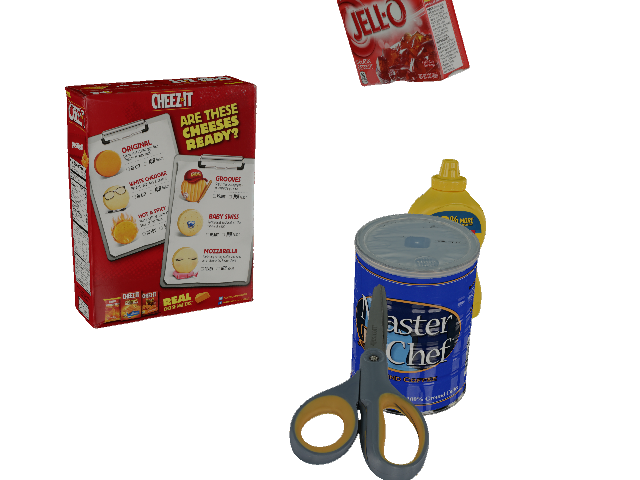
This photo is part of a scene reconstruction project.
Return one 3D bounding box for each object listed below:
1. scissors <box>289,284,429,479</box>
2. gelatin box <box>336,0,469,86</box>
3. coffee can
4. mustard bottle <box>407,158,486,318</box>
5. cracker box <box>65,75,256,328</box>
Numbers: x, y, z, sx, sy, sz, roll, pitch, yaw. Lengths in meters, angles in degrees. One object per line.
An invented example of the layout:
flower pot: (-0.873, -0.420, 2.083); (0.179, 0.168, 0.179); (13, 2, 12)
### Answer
scissors: (0.018, 0.090, 0.723); (0.096, 0.016, 0.202); (-4, 32, -9)
gelatin box: (0.051, -0.142, 0.707); (0.030, 0.073, 0.089); (-28, 20, -30)
coffee can: (0.078, 0.062, 0.904); (0.103, 0.140, 0.103); (1, 28, -1)
mustard bottle: (0.147, -0.001, 1.265); (0.096, 0.192, 0.058); (-1, 15, -11)
cracker box: (-0.146, -0.039, 0.988); (0.163, 0.214, 0.072); (-9, 20, -29)
